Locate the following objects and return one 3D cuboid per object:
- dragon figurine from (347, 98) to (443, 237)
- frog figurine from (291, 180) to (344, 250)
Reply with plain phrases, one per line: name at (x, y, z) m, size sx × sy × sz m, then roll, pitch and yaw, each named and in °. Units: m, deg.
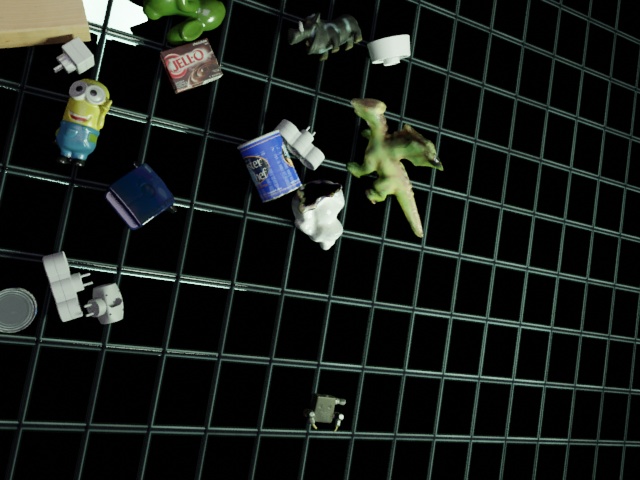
dragon figurine at (0.198, -0.176, 1.249) m, size 0.124 × 0.241 × 0.407 m, roll -45°, pitch 103°, yaw -21°
frog figurine at (0.004, -0.063, 1.252) m, size 0.139 × 0.124 × 0.156 m, roll -46°, pitch 142°, yaw -24°
